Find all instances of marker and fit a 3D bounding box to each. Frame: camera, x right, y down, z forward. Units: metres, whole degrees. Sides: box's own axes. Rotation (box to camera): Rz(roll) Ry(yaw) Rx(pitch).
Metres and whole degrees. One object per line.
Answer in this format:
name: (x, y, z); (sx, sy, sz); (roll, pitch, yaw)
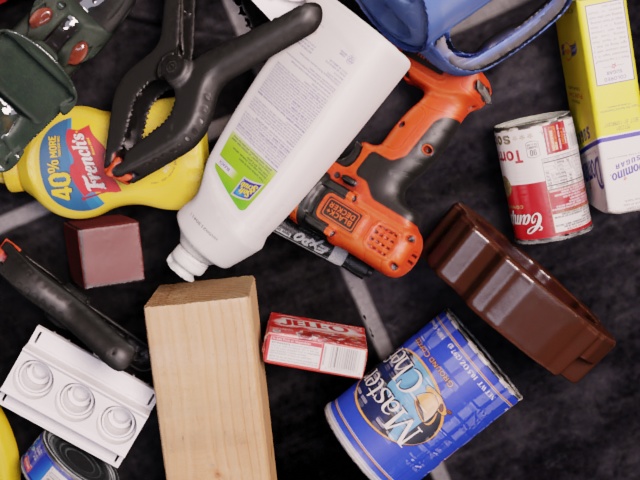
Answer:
marker: (-0.006, 0.001, 0.946); (0.121, 0.020, 0.020); (28, 98, -5)

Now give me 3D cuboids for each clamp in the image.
clamp: (-0.113, -0.142, 0.860); (0.165, 0.036, 0.210); (43, 97, 30)
clamp: (-0.212, 0.060, 0.910); (0.171, 0.120, 0.039); (35, 79, -3)

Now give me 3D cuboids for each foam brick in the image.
foam brick: (-0.185, 0.009, 0.912); (0.051, 0.078, 0.053); (-9, 100, -21)

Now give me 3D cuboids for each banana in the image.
banana: (-0.313, 0.176, 0.966); (0.069, 0.037, 0.198); (-13, 100, 1)

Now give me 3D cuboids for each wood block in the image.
wood block: (-0.091, 0.144, 0.934); (0.090, 0.091, 0.206); (-6, 99, 1)

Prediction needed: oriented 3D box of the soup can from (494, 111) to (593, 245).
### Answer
soup can: (0.191, -0.054, 0.913); (0.068, 0.068, 0.102); (-13, 99, 2)

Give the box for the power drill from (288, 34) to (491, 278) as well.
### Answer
power drill: (0.041, -0.086, 0.896); (0.185, 0.057, 0.188); (33, 93, 21)

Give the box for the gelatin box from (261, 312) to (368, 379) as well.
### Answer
gelatin box: (-0.005, 0.091, 0.935); (0.089, 0.073, 0.030); (10, 100, -1)

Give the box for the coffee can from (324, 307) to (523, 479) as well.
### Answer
coffee can: (0.089, 0.142, 0.929); (0.140, 0.103, 0.103); (-40, 98, 6)

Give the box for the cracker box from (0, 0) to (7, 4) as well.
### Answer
cracker box: (-0.229, -0.232, 0.785); (0.072, 0.164, 0.213); (52, 55, -8)

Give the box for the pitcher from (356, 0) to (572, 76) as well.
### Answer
pitcher: (0.141, -0.251, 0.830); (0.242, 0.145, 0.149); (-33, 141, -11)

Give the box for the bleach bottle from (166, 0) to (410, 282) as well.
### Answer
bleach bottle: (-0.042, -0.075, 0.864); (0.251, 0.068, 0.103); (-51, 59, 9)

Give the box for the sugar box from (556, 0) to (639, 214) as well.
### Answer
sugar box: (0.235, -0.114, 0.890); (0.048, 0.093, 0.176); (-9, 99, 2)

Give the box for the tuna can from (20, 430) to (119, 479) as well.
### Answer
tuna can: (-0.221, 0.206, 0.947); (0.086, 0.086, 0.034); (39, 96, -6)

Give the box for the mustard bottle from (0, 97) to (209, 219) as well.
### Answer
mustard bottle: (-0.192, -0.068, 0.914); (0.191, 0.058, 0.096); (-5, 100, 1)
